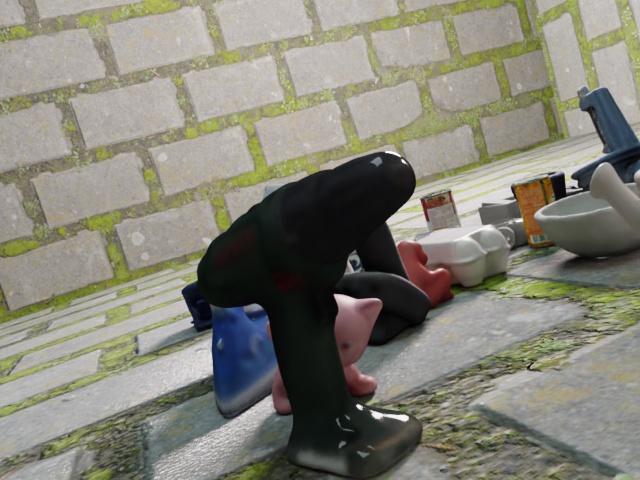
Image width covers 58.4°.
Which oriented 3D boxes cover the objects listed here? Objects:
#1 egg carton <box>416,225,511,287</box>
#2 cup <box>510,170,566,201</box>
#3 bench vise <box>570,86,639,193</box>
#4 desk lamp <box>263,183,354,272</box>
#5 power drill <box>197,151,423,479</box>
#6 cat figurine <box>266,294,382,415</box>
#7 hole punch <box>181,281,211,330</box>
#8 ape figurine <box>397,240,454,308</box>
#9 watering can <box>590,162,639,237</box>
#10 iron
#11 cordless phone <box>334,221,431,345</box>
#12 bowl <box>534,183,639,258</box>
[{"bbox_3d":[0.199,0.024,0.837,0.107,0.069,0.150,-21,7,-31],"label":"egg carton"},{"bbox_3d":[0.384,-0.065,1.010,0.092,0.095,0.117,-18,6,-12],"label":"cup"},{"bbox_3d":[0.472,-0.142,0.876,0.122,0.220,0.206,-20,7,-29],"label":"bench vise"},{"bbox_3d":[0.008,0.003,0.863,0.203,0.213,0.118,-16,6,7],"label":"desk lamp"},{"bbox_3d":[0.000,0.058,0.421,0.228,0.208,0.076,-10,9,45],"label":"power drill"},{"bbox_3d":[0.000,0.094,0.524,0.127,0.118,0.067,-12,8,40],"label":"cat figurine"},{"bbox_3d":[-0.199,0.108,1.065,0.109,0.091,0.101,-18,6,-11],"label":"hole punch"},{"bbox_3d":[0.126,0.044,0.753,0.076,0.092,0.077,-20,7,-25],"label":"ape figurine"},{"bbox_3d":[0.354,-0.057,0.557,0.172,0.194,0.101,-13,7,31],"label":"watering can"},{"bbox_3d":[-0.083,0.089,0.684,0.118,0.141,0.258,-15,6,12],"label":"iron"},{"bbox_3d":[0.044,0.025,0.701,0.094,0.185,0.147,-23,9,-42],"label":"cordless phone"},{"bbox_3d":[0.371,-0.020,0.741,0.167,0.075,0.167,-17,6,2],"label":"bowl"}]
